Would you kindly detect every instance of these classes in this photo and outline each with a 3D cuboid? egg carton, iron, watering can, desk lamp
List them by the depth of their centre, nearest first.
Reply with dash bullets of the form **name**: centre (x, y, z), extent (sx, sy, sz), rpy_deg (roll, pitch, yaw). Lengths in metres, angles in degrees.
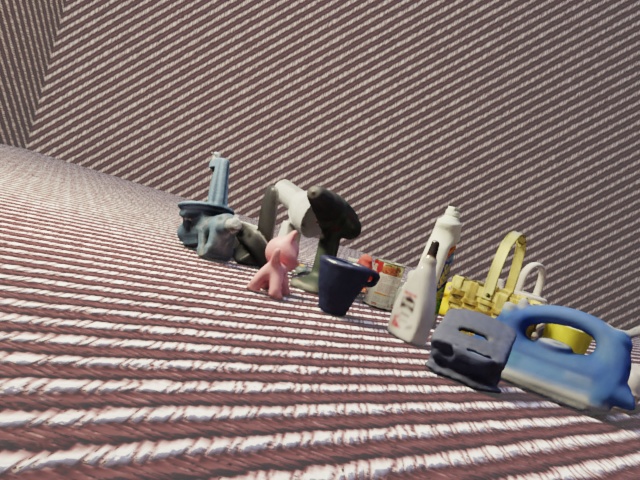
- **iron**: centre (0.348, 0.160, 0.870), extent (0.257, 0.141, 0.119), rpy_deg (18, 3, 24)
- **egg carton**: centre (0.491, 0.236, 0.955), extent (0.107, 0.069, 0.151), rpy_deg (19, 4, 33)
- **watering can**: centre (0.476, 0.143, 1.357), extent (0.172, 0.194, 0.101), rpy_deg (19, 4, 33)
- **desk lamp**: centre (-0.077, -0.044, 1.504), extent (0.202, 0.213, 0.118), rpy_deg (19, 4, 37)

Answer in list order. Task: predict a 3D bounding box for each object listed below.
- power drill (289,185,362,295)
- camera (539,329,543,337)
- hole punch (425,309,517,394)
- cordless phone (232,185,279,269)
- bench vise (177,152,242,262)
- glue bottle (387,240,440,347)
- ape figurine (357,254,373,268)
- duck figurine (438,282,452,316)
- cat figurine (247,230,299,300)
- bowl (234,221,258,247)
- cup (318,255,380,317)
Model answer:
- **power drill**: centre (0.011, 0.004, 1.177), extent (0.075, 0.208, 0.230), rpy_deg (18, 3, 25)
- **camera**: centre (0.534, 0.202, 1.503), extent (0.142, 0.101, 0.137), rpy_deg (20, 4, 43)
- **hole punch**: centre (0.211, 0.149, 0.791), extent (0.108, 0.091, 0.101), rpy_deg (18, 3, 22)
- **cordless phone**: centre (-0.132, -0.034, 1.292), extent (0.094, 0.185, 0.147), rpy_deg (15, 4, -26)
- **bench vise**: centre (-0.212, -0.072, 1.219), extent (0.206, 0.220, 0.122), rpy_deg (19, 4, 33)
- **glue bottle**: centre (0.165, 0.083, 0.947), extent (0.037, 0.173, 0.077), rpy_deg (15, 4, -35)
- **ape figurine**: centre (0.103, 0.080, 1.415), extent (0.078, 0.092, 0.076), rpy_deg (16, 3, -22)
- **duck figurine**: centre (0.335, 0.151, 1.454), extent (0.105, 0.086, 0.077), rpy_deg (16, 3, -12)
- **cat figurine**: centre (-0.072, 0.036, 1.009), extent (0.067, 0.118, 0.128), rpy_deg (17, 3, 6)
- **bowl**: centre (-0.209, -0.008, 1.439), extent (0.167, 0.075, 0.167), rpy_deg (17, 3, -1)
- **cup**: centre (0.044, 0.084, 0.991), extent (0.118, 0.095, 0.091), rpy_deg (15, 4, -28)
